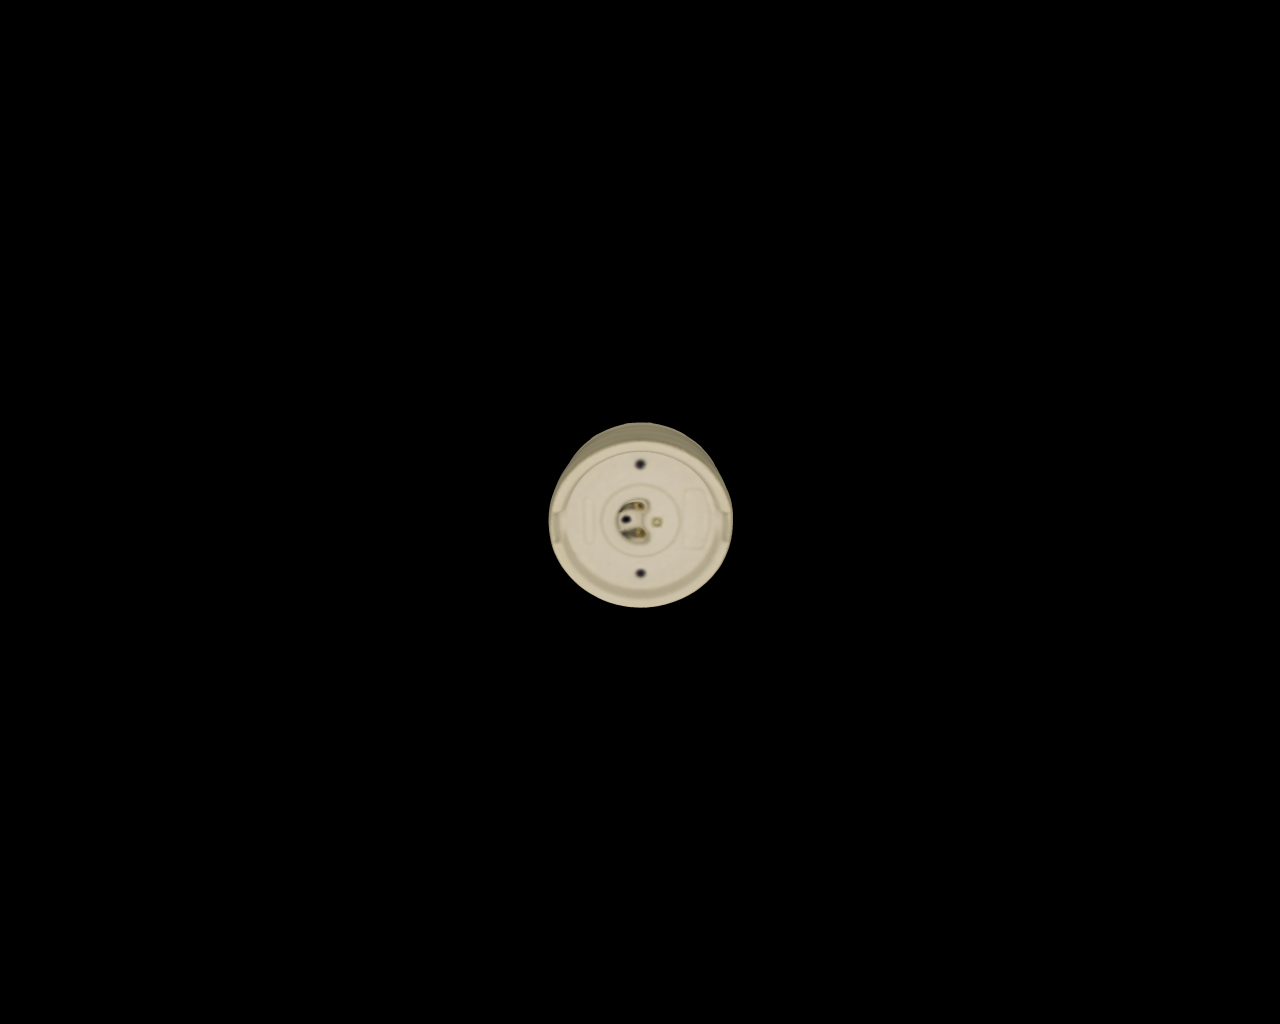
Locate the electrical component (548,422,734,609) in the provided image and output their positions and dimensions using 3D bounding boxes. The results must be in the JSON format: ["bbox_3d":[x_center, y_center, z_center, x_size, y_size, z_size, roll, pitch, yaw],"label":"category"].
[{"bbox_3d":[0.001,-0.003,0.650,0.108,0.108,0.060,0,23,0],"label":"electrical component"}]
